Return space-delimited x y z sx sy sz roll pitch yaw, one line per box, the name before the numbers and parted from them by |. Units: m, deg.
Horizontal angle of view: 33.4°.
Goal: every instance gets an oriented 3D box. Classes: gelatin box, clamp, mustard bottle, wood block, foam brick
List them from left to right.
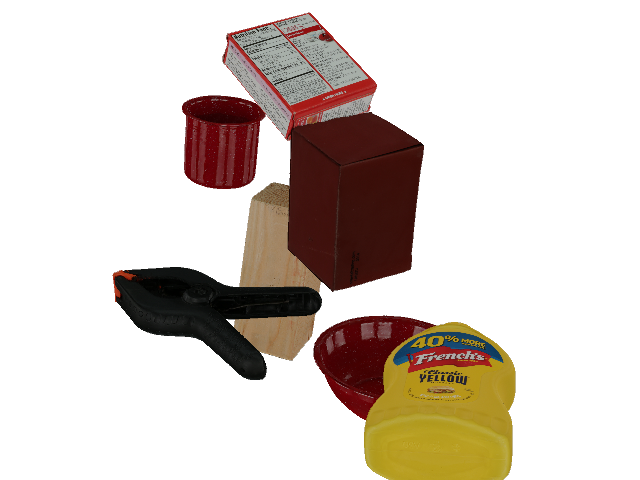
clamp | -0.086 0.053 0.872 0.172 0.039 0.120 21 28 25
wood block | -0.050 0.039 1.412 0.090 0.206 0.090 14 21 13
gelatin box | -0.016 -0.118 0.755 0.073 0.089 0.030 -23 -30 -30
foam brick | 0.017 -0.022 0.570 0.052 0.078 0.051 -14 36 -27
mustard bottle | 0.092 0.107 0.769 0.096 0.058 0.191 0 19 12

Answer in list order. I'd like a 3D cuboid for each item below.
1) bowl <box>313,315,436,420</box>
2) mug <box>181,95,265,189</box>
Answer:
bowl | 0.072 0.135 1.051 0.162 0.055 0.162 3 25 -2
mug | -0.109 -0.114 1.211 0.093 0.081 0.117 11 27 8
